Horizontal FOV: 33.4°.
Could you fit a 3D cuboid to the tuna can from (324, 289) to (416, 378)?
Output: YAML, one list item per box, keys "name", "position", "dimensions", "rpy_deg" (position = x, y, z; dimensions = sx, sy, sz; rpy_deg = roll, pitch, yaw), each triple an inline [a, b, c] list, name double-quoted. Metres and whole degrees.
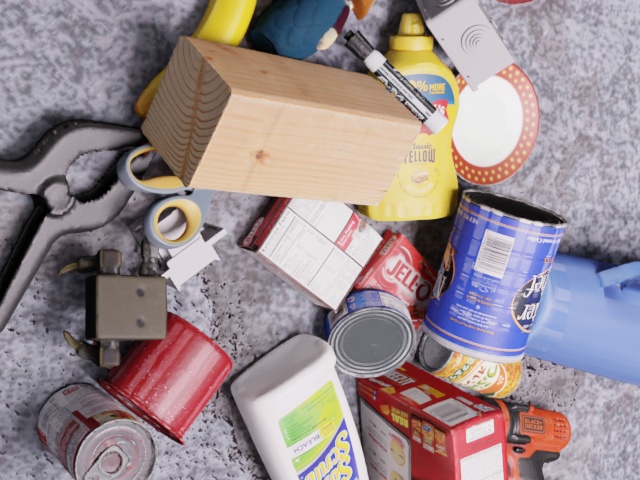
- name: "tuna can"
  position: [0.047, 0.089, 1.021]
  dimensions: [0.086, 0.034, 0.086]
  rpy_deg: [-4, 125, -6]

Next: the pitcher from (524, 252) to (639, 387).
- name: "pitcher"
  position: [0.298, 0.076, 1.137]
  dimensions: [0.242, 0.145, 0.149]
  rpy_deg: [14, 96, -31]

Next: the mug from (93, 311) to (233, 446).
- name: "mug"
  position: [-0.137, 0.107, 0.906]
  dimensions: [0.117, 0.093, 0.081]
  rpy_deg: [38, 73, -6]

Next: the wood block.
- name: "wood block"
  position: [-0.028, -0.094, 0.889]
  dimensions: [0.205, 0.090, 0.091]
  rpy_deg: [4, 124, -42]

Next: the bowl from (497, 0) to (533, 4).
- name: "bowl"
  position: [0.211, -0.314, 1.047]
  dimensions: [0.161, 0.055, 0.162]
  rpy_deg: [-8, 105, -31]

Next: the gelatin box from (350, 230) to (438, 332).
- name: "gelatin box"
  position: [0.077, 0.046, 1.055]
  dimensions: [0.073, 0.030, 0.089]
  rpy_deg: [-51, 122, -13]

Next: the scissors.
- name: "scissors"
  position: [-0.084, -0.037, 0.908]
  dimensions: [0.201, 0.016, 0.096]
  rpy_deg: [4, 76, -44]

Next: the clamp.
- name: "clamp"
  position: [-0.217, -0.026, 0.850]
  dimensions: [0.209, 0.036, 0.164]
  rpy_deg: [-27, 121, -29]

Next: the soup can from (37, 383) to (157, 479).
- name: "soup can"
  position: [-0.184, 0.163, 0.873]
  dimensions: [0.068, 0.102, 0.068]
  rpy_deg: [-7, 104, -31]

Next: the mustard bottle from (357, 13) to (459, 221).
- name: "mustard bottle"
  position: [0.085, -0.116, 1.007]
  dimensions: [0.096, 0.058, 0.192]
  rpy_deg: [-4, 102, -18]

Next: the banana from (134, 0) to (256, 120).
- name: "banana"
  position: [-0.094, -0.186, 0.896]
  dimensions: [0.069, 0.037, 0.198]
  rpy_deg: [19, 89, -16]

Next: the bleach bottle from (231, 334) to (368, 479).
- name: "bleach bottle"
  position: [0.005, 0.219, 1.029]
  dimensions: [0.102, 0.068, 0.251]
  rpy_deg: [-34, 118, -21]

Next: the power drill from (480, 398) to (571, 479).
- name: "power drill"
  position: [0.192, 0.261, 1.122]
  dimensions: [0.184, 0.057, 0.187]
  rpy_deg: [12, 71, -29]

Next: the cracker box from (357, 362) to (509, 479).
- name: "cracker box"
  position: [0.113, 0.245, 1.041]
  dimensions: [0.072, 0.164, 0.214]
  rpy_deg: [-14, 107, -27]

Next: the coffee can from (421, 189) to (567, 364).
- name: "coffee can"
  position: [0.165, 0.033, 1.020]
  dimensions: [0.102, 0.103, 0.140]
  rpy_deg: [6, 107, -33]

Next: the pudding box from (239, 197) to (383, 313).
- name: "pudding box"
  position: [-0.006, 0.001, 0.988]
  dimensions: [0.113, 0.039, 0.090]
  rpy_deg: [39, 80, -30]

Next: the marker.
- name: "marker"
  position: [0.067, -0.143, 0.959]
  dimensions: [0.121, 0.020, 0.020]
  rpy_deg: [44, 75, -6]
